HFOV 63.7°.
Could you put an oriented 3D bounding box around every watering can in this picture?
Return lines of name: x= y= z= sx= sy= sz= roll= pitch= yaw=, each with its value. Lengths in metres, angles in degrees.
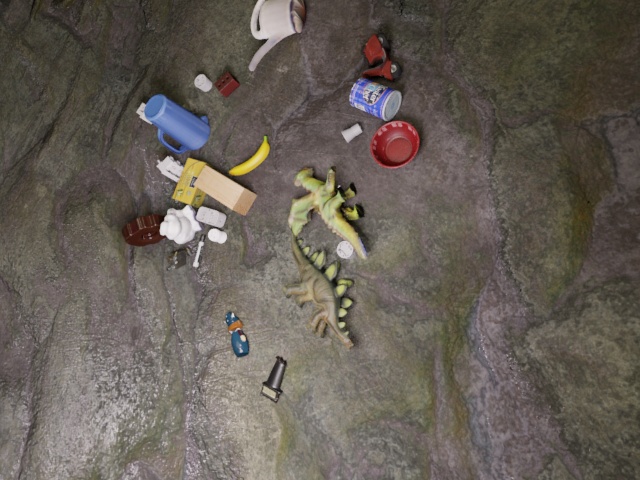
watering can: x=-0.164 y=-0.802 z=1.944 sx=0.224 sy=0.352 sz=0.103 roll=-2 pitch=-16 yaw=23

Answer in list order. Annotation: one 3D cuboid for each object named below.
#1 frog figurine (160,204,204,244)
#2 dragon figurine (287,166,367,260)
frog figurine: x=-0.524 y=-0.046 z=1.876 sx=0.123 sy=0.135 sz=0.162 roll=6 pitch=27 yaw=35
dragon figurine: x=0.005 y=-0.085 z=1.685 sx=0.240 sy=0.419 sz=0.121 roll=-26 pitch=-31 yaw=25
